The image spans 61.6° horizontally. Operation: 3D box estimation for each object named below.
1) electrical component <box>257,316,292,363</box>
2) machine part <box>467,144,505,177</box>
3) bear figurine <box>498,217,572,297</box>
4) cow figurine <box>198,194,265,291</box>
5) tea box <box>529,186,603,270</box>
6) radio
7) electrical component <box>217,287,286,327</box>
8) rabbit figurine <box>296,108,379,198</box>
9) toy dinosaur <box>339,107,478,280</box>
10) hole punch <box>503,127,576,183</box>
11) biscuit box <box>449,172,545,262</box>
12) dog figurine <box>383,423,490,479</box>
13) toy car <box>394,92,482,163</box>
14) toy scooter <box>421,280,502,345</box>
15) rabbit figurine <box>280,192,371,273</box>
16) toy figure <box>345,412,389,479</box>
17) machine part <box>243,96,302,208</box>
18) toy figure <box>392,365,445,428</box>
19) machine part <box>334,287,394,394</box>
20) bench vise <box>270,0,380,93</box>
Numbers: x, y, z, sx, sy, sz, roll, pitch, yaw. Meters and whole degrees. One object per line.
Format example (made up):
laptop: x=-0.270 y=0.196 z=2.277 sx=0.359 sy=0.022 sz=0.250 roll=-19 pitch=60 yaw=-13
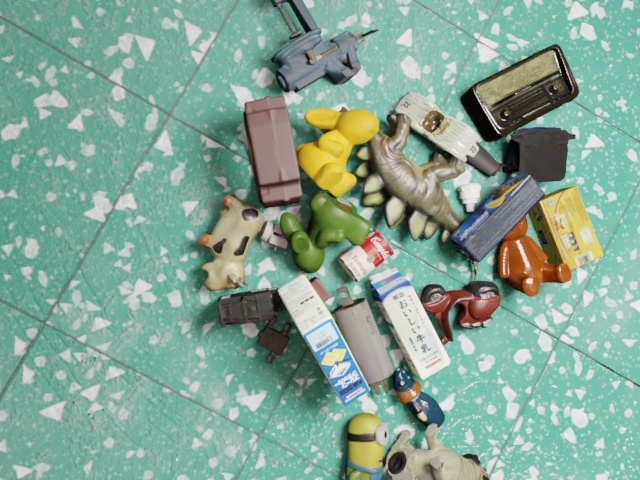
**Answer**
electrical component: x=-0.101 y=0.212 z=1.140 sx=0.063 sy=0.021 sz=0.094 roll=28 pitch=87 yaw=-5
machine part: x=0.345 y=-0.192 z=1.196 sx=0.139 sy=0.039 sz=0.084 roll=35 pitch=77 yaw=-3
bear figurine: x=0.438 y=0.008 z=1.160 sx=0.120 sy=0.132 sz=0.195 roll=-17 pitch=97 yaw=-11
cow figurine: x=-0.181 y=0.016 z=1.104 sx=0.127 sy=0.085 sz=0.195 roll=29 pitch=90 yaw=2
tea box: x=0.545 y=-0.024 z=1.200 sx=0.098 sy=0.068 sz=0.169 roll=-21 pitch=91 yaw=-7
radio: x=0.445 y=-0.321 z=1.191 sx=0.230 sy=0.073 sz=0.131 roll=-28 pitch=92 yaw=-6
electrical component: x=-0.138 y=0.133 z=1.091 sx=0.134 sy=0.115 sz=0.058 roll=-9 pitch=92 yaw=-5
rabbit figurine: x=0.039 y=-0.192 z=1.069 sx=0.173 sy=0.121 sz=0.162 roll=-45 pitch=58 yaw=17
toy dinosaur: x=0.206 y=-0.109 z=1.149 sx=0.471 sy=0.105 sz=0.198 roll=40 pitch=92 yaw=-7
hole punch: x=0.469 y=-0.189 z=1.171 sx=0.142 sy=0.092 sz=0.115 roll=-1 pitch=107 yaw=-3
biscuit box: x=0.365 y=-0.048 z=1.114 sx=0.202 sy=0.059 sz=0.062 roll=-45 pitch=112 yaw=0
dog figurine: x=0.249 y=0.499 z=1.150 sx=0.172 sy=0.121 sz=0.190 roll=-26 pitch=123 yaw=34
toy car: x=0.253 y=-0.243 z=1.159 sx=0.202 sy=0.056 sz=0.073 roll=37 pitch=85 yaw=12
toy scooter: x=0.305 y=0.159 z=1.165 sx=0.184 sy=0.075 sz=0.135 roll=-3 pitch=98 yaw=-10
rabbit figurine: x=-0.002 y=-0.003 z=1.099 sx=0.159 sy=0.121 sz=0.170 roll=18 pitch=113 yaw=-40
toy figure: x=0.092 y=0.456 z=1.131 sx=0.089 sy=0.082 sz=0.180 roll=12 pitch=90 yaw=-7
machine part: x=-0.094 y=-0.167 z=1.058 sx=0.087 sy=0.201 sz=0.201 roll=-12 pitch=91 yaw=-5
toy figure: x=0.205 y=0.339 z=1.154 sx=0.058 sy=0.064 sz=0.154 roll=-41 pitch=95 yaw=4
machine part: x=0.092 y=0.213 z=1.136 sx=0.079 sy=0.079 sz=0.243 roll=-20 pitch=91 yaw=-7
bench vise: x=-0.022 y=-0.426 z=1.114 sx=0.224 sy=0.129 sz=0.240 roll=-33 pitch=100 yaw=-5
